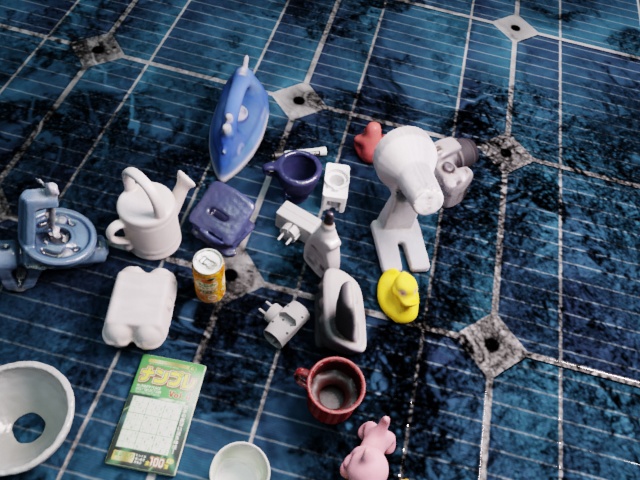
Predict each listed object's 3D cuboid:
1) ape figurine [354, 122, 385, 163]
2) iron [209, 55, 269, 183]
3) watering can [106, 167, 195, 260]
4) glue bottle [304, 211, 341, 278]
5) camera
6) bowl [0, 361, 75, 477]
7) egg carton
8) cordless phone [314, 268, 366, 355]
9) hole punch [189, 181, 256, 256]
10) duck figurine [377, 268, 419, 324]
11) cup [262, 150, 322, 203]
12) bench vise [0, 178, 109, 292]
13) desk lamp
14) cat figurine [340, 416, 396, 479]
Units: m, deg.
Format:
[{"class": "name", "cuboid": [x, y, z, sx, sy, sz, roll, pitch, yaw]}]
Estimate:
[{"class": "ape figurine", "cuboid": [0.113, -0.219, 1.244, 0.078, 0.092, 0.076, 12, 55, 1]}, {"class": "iron", "cuboid": [-0.177, -0.260, 1.202, 0.118, 0.141, 0.258, 9, 56, -1]}, {"class": "watering can", "cuboid": [-0.302, -0.061, 1.020, 0.101, 0.194, 0.173, 22, 56, 8]}, {"class": "glue bottle", "cuboid": [0.009, 0.004, 1.031, 0.037, 0.173, 0.078, -31, 65, -25]}, {"class": "camera", "cuboid": [0.284, -0.165, 1.225, 0.137, 0.101, 0.143, -25, 63, -22]}, {"class": "bowl", "cuboid": [-0.443, 0.271, 0.850, 0.167, 0.075, 0.167, 4, 56, -5]}, {"class": "egg carton", "cuboid": [-0.304, 0.115, 0.976, 0.107, 0.069, 0.150, 4, 56, -5]}, {"class": "cordless phone", "cuboid": [0.043, 0.099, 0.964, 0.094, 0.185, 0.147, -1, 56, -8]}, {"class": "hole punch", "cuboid": [-0.184, -0.041, 1.084, 0.108, 0.091, 0.101, 31, 58, 13]}, {"class": "duck figurine", "cuboid": [0.149, 0.090, 1.044, 0.077, 0.086, 0.104, -11, 58, -14]}, {"class": "cup", "cuboid": [-0.058, -0.119, 1.152, 0.118, 0.095, 0.091, 2, 56, -6]}, {"class": "bench vise", "cuboid": [-0.469, 0.001, 0.940, 0.208, 0.220, 0.121, -32, 65, -25]}, {"class": "desk lamp", "cuboid": [0.167, -0.076, 1.081, 0.118, 0.213, 0.203, -4, 57, -10]}, {"class": "cat figurine", "cuboid": [0.076, 0.324, 0.858, 0.067, 0.118, 0.128, 25, 57, 10]}]
